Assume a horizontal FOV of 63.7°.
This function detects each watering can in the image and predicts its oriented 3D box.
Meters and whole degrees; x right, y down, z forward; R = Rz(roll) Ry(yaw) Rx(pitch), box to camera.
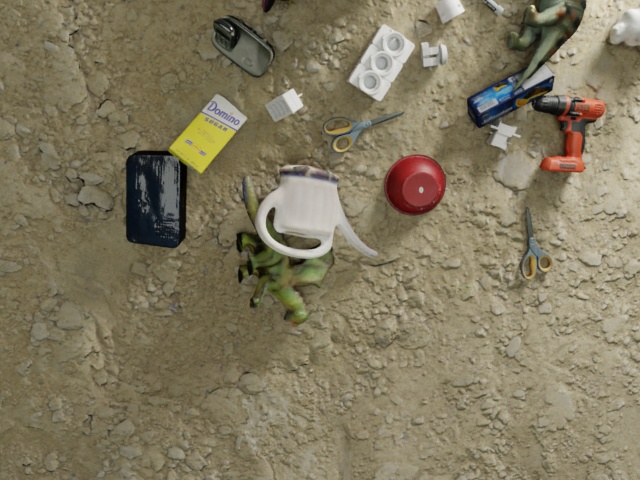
[{"bbox_3d":[0.004,-0.063,1.262,0.347,0.104,0.225,8,85,-31],"label":"watering can"}]

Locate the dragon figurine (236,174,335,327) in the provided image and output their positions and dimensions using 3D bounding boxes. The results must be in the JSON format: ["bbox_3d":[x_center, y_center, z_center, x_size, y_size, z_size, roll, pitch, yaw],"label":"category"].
[{"bbox_3d":[-0.081,0.037,1.312,0.243,0.123,0.406,-3,103,-22],"label":"dragon figurine"}]

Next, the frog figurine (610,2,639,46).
[{"bbox_3d":[0.767,-0.516,1.201,0.160,0.125,0.134,-18,126,-11],"label":"frog figurine"}]
